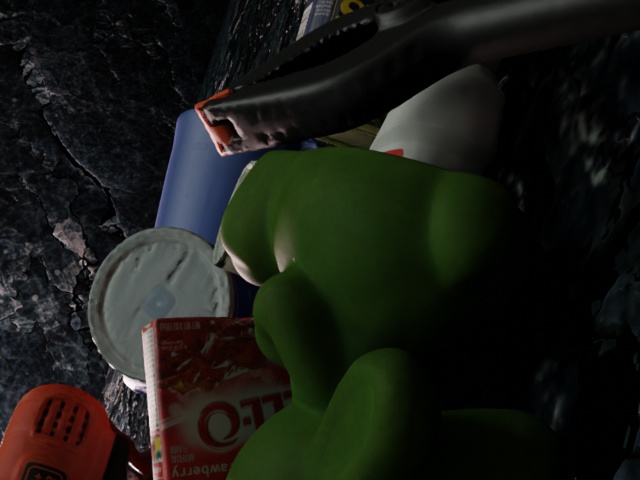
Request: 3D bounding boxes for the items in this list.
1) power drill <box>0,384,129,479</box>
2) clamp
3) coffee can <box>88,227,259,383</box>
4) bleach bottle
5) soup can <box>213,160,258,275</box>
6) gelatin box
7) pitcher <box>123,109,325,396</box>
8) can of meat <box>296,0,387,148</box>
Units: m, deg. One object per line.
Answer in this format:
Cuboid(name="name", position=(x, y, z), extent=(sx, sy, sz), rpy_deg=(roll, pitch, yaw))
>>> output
Cuboid(name="power drill", position=(-0.070, 0.165, 0.458), extent=(0.057, 0.187, 0.184), rpy_deg=(125, 162, -47))
Cuboid(name="clamp", position=(0.047, -0.086, 0.452), extent=(0.210, 0.036, 0.164), rpy_deg=(-26, 24, 2))
Cuboid(name="coffee can", position=(-0.085, 0.055, 0.753), extent=(0.140, 0.103, 0.103), rpy_deg=(35, -108, -69))
Cuboid(name="bleach bottle", position=(0.033, 0.007, 0.556), extent=(0.251, 0.068, 0.103), rpy_deg=(-68, 14, 2))
Cuboid(name="soup can", position=(-0.004, 0.001, 0.627), extent=(0.068, 0.102, 0.068), rpy_deg=(-160, 90, -78))
Cuboid(name="gelatin box", position=(-0.032, 0.071, 0.477), extent=(0.030, 0.089, 0.073), rpy_deg=(147, 120, -65))
Cuboid(name="pitcher", position=(-0.078, 0.019, 0.900), extent=(0.149, 0.145, 0.243), rpy_deg=(107, 176, -75))
Cuboid(name="can of meat", position=(0.030, -0.098, 0.636), extent=(0.057, 0.102, 0.084), rpy_deg=(163, 124, -75))
